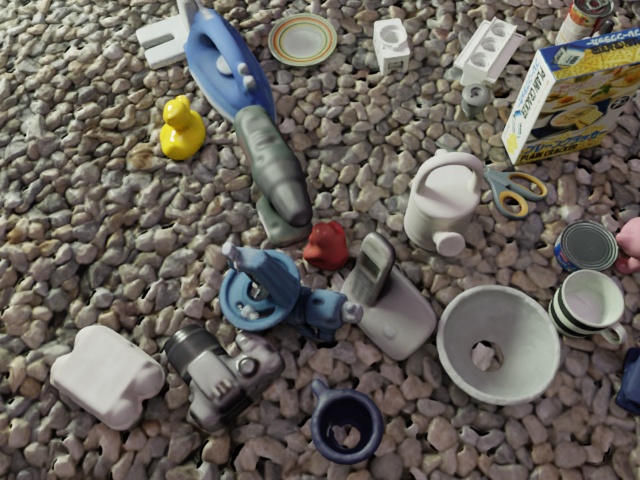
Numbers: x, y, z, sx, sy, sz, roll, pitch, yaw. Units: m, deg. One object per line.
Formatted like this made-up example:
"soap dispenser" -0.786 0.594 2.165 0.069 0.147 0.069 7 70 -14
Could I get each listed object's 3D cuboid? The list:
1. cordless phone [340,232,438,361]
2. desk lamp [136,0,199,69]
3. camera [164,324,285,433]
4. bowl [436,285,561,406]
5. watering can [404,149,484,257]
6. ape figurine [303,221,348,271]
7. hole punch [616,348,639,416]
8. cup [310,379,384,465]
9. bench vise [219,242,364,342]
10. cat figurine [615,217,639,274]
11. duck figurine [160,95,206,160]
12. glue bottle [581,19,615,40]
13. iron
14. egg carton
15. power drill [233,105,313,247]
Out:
"cordless phone" 0.097 0.075 0.781 0.094 0.185 0.147 -40 70 -15
"desk lamp" -0.246 -0.437 1.018 0.203 0.214 0.117 -24 66 -9
"camera" -0.141 0.169 0.792 0.143 0.101 0.136 -41 70 -16
"bowl" 0.242 0.152 0.801 0.167 0.075 0.167 -1 65 2
"watering can" 0.185 -0.059 0.837 0.101 0.194 0.172 -20 65 -7
"ape figurine" 0.008 0.003 0.870 0.078 0.092 0.076 -28 67 -11
"hole punch" 0.470 0.194 0.765 0.108 0.091 0.101 22 67 12
"cup" 0.027 0.240 0.755 0.092 0.095 0.117 -35 68 -14
"bench vise" -0.047 0.058 0.775 0.207 0.220 0.121 -4 65 0
"cat figurine" 0.490 0.010 0.836 0.127 0.118 0.067 20 67 11
"duck figurine" -0.241 -0.197 0.975 0.077 0.086 0.104 9 65 6
"glue bottle" 0.447 -0.299 0.952 0.037 0.173 0.078 -34 68 -13
"iron" -0.149 -0.299 0.990 0.119 0.141 0.258 -30 67 -11
"egg carton" -0.296 0.190 0.804 0.150 0.069 0.107 28 69 14
"power drill" -0.060 -0.076 0.845 0.075 0.208 0.229 -23 66 -8
